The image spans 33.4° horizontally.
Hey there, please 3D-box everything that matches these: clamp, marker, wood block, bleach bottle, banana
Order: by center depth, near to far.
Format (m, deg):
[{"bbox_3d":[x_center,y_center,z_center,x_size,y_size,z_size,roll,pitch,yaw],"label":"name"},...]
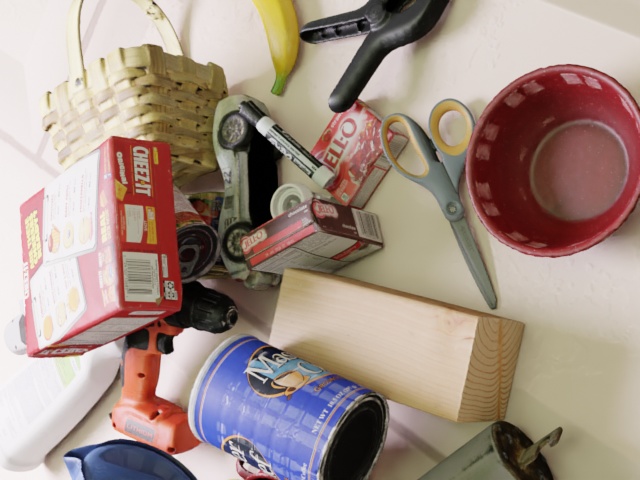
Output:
[{"bbox_3d":[0.064,0.091,0.955,0.206,0.090,0.091,13,91,37],"label":"wood block"},{"bbox_3d":[0.054,-0.212,1.033,0.171,0.039,0.120,-40,56,11],"label":"clamp"},{"bbox_3d":[-0.034,-0.094,1.037,0.121,0.020,0.020,42,109,13],"label":"marker"},{"bbox_3d":[-0.064,-0.251,1.132,0.070,0.037,0.198,-34,64,25],"label":"banana"},{"bbox_3d":[-0.283,0.158,1.220,0.251,0.068,0.103,-40,63,23],"label":"bleach bottle"}]

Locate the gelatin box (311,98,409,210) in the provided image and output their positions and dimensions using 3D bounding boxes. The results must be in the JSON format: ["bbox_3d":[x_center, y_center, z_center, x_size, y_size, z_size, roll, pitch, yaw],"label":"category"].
[{"bbox_3d":[0.032,-0.085,1.040,0.073,0.030,0.089,44,109,33],"label":"gelatin box"}]

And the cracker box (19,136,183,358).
[{"bbox_3d":[-0.216,0.014,1.032,0.214,0.071,0.164,-25,66,49],"label":"cracker box"}]

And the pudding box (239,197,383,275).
[{"bbox_3d":[-0.006,0.001,1.004,0.090,0.113,0.039,-27,66,30],"label":"pudding box"}]

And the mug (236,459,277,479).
[{"bbox_3d":[-0.021,0.217,0.982,0.117,0.081,0.093,20,135,23],"label":"mug"}]

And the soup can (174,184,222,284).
[{"bbox_3d":[-0.151,-0.012,1.064,0.102,0.068,0.068,45,110,44],"label":"soup can"}]

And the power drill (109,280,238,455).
[{"bbox_3d":[-0.157,0.122,1.102,0.185,0.057,0.188,15,110,37],"label":"power drill"}]

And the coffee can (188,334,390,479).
[{"bbox_3d":[-0.027,0.151,0.910,0.140,0.102,0.103,21,95,31],"label":"coffee can"}]

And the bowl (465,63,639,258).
[{"bbox_3d":[0.205,-0.062,0.893,0.162,0.055,0.162,-6,79,36],"label":"bowl"}]

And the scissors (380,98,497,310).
[{"bbox_3d":[0.132,-0.045,0.967,0.096,0.016,0.202,-38,75,6],"label":"scissors"}]

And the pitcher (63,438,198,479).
[{"bbox_3d":[-0.207,0.331,1.041,0.243,0.144,0.149,-61,41,19],"label":"pitcher"}]

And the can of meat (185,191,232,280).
[{"bbox_3d":[-0.128,-0.003,1.132,0.102,0.057,0.084,-5,78,36],"label":"can of meat"}]
